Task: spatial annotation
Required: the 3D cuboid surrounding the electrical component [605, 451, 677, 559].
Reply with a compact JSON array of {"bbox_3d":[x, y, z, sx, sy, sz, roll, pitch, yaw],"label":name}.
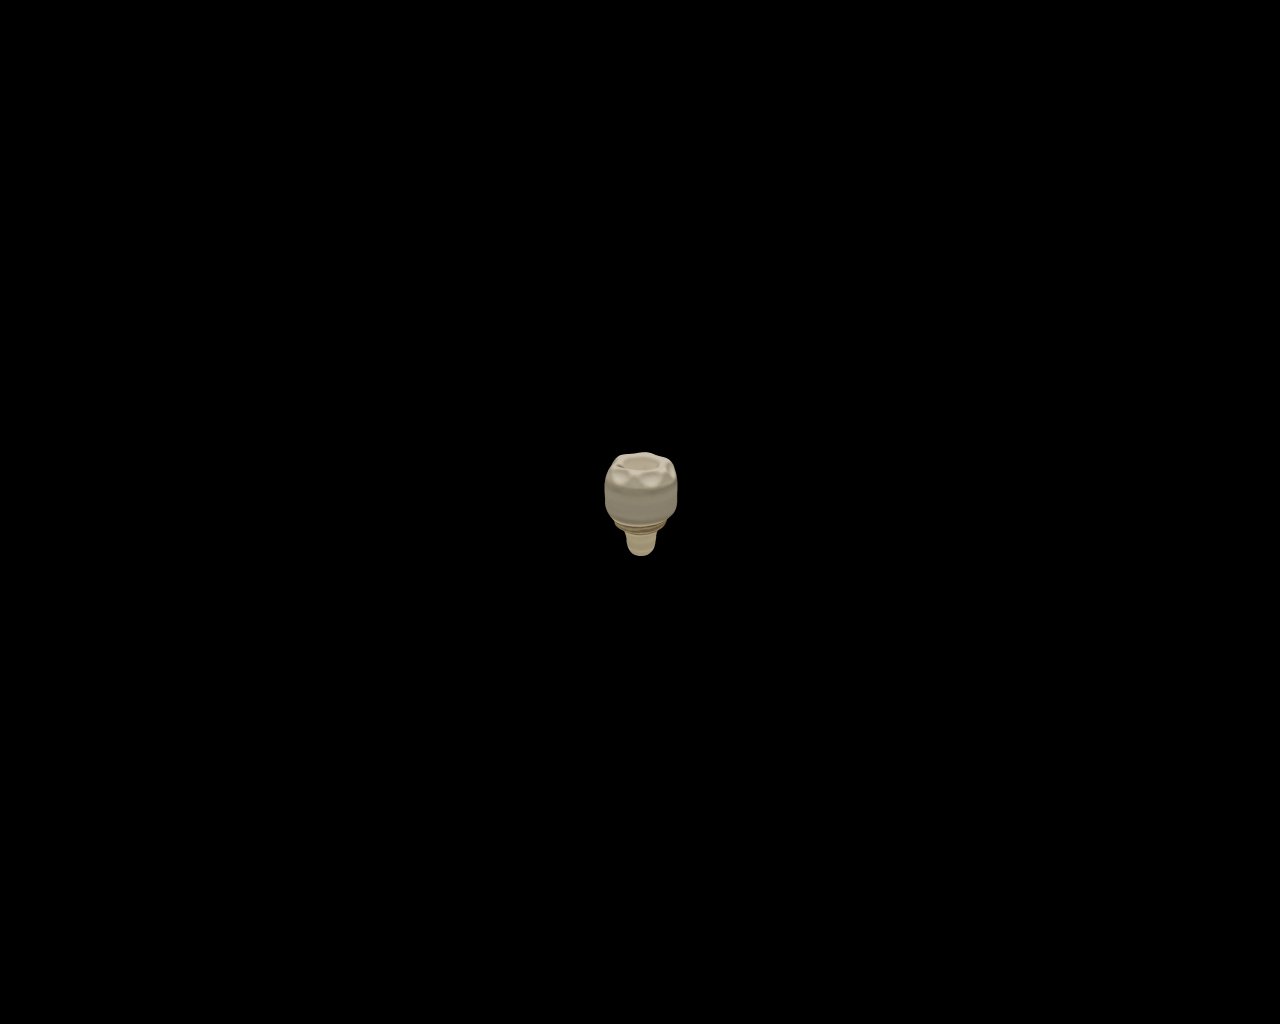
[{"bbox_3d":[0.001,-0.003,0.650,0.043,0.062,0.043,0,25,0],"label":"electrical component"}]
